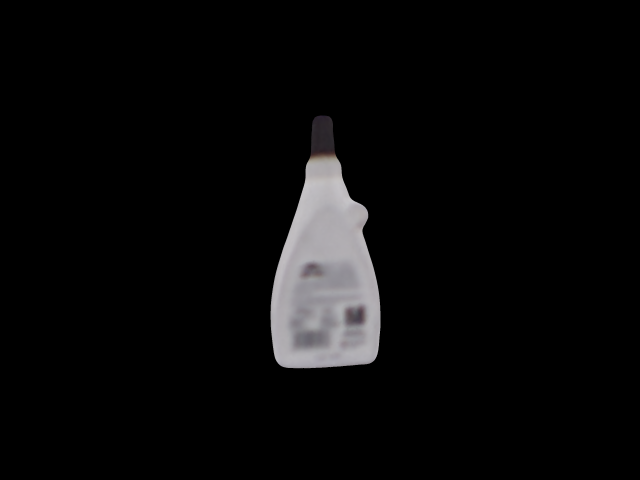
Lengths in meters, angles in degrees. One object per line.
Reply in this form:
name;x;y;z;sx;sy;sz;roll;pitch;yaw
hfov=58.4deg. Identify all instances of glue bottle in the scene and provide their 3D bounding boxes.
glue bottle;0.004;0.001;0.400;0.078;0.173;0.037;-1;9;-7
